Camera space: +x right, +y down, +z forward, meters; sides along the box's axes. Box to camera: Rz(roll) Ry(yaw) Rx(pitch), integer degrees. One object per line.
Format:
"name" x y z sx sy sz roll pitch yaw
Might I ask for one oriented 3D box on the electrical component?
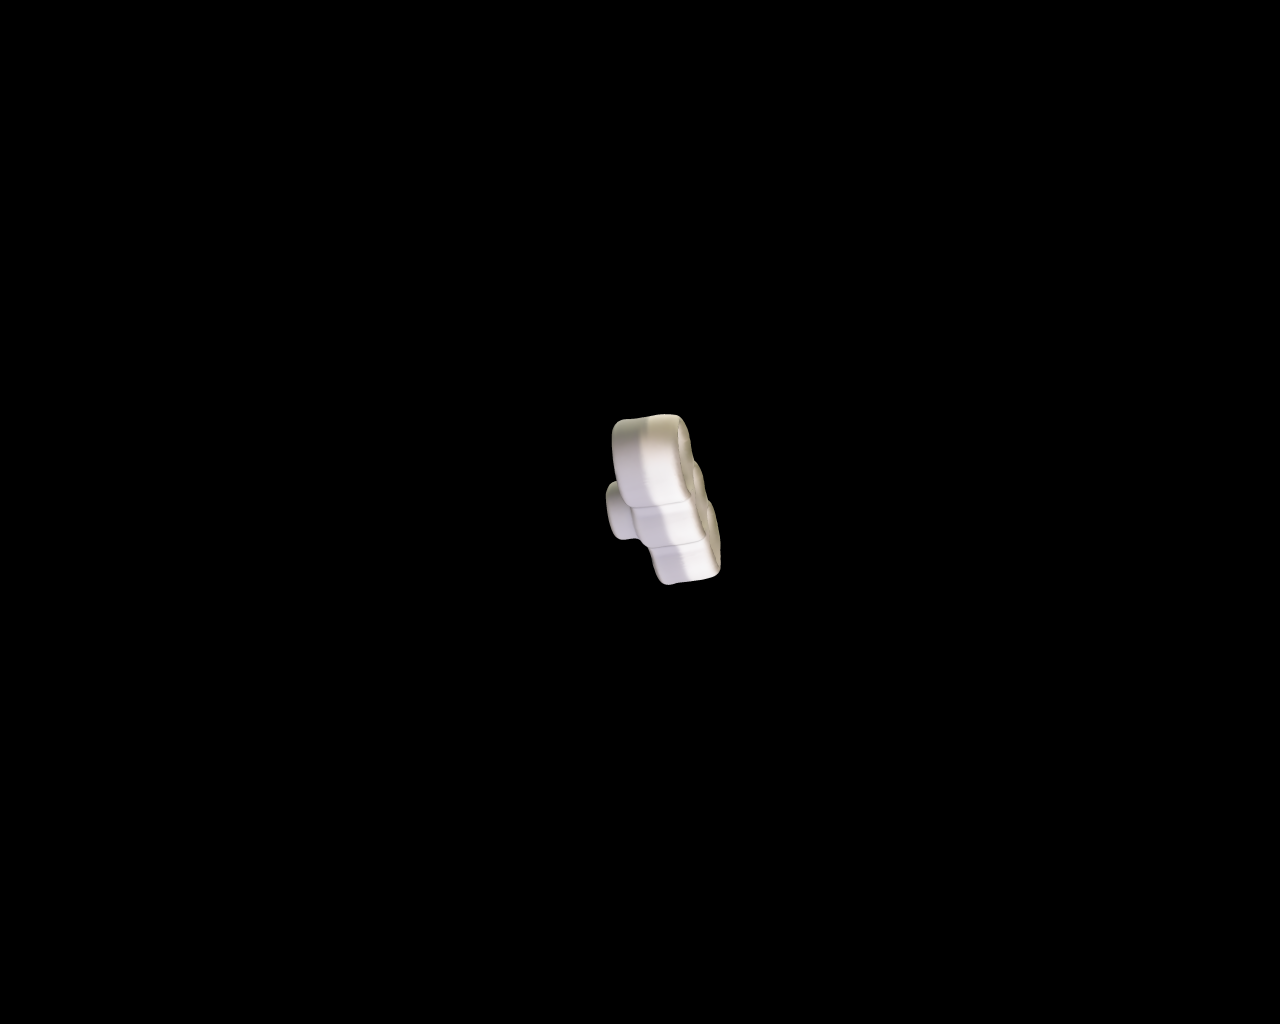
"electrical component" 0.001 -0.003 0.650 0.074 0.052 0.138 -8 -35 11
